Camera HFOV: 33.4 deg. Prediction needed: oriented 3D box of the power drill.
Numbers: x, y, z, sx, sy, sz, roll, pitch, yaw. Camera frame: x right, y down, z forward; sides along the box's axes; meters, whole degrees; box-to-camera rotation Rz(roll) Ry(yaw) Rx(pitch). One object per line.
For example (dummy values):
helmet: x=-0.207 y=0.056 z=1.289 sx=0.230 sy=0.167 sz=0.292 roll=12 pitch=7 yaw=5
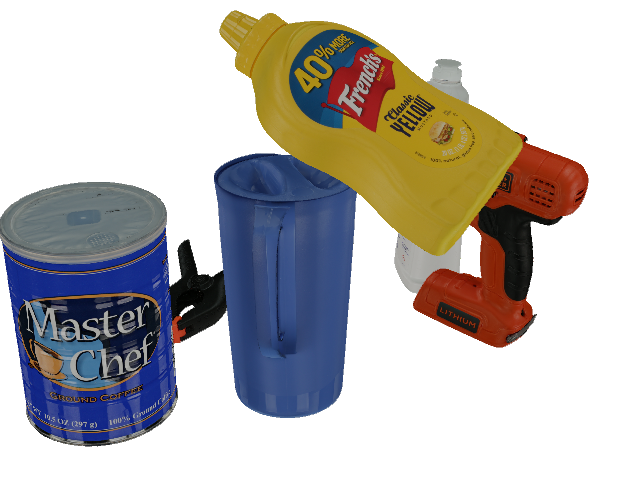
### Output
power drill: x=0.127 y=-0.013 z=0.913 sx=0.185 sy=0.188 sz=0.057 roll=26 pitch=41 yaw=30

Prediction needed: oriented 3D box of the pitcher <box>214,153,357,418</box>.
pitcher: x=-0.033 y=0.048 z=1.014 sx=0.149 sy=0.243 sz=0.145 roll=-17 pitch=29 yaw=-34

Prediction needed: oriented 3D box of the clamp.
clamp: x=-0.127 y=0.056 z=1.249 sx=0.120 sy=0.039 sz=0.171 roll=-4 pitch=38 yaw=14

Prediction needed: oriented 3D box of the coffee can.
coffee can: x=-0.147 y=0.046 z=0.692 sx=0.103 sy=0.140 sz=0.103 roll=0 pitch=28 yaw=0

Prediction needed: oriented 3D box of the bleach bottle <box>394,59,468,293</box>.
bleach bottle: x=0.129 y=-0.072 z=1.182 sx=0.068 sy=0.251 sz=0.102 roll=-1 pitch=25 yaw=-10

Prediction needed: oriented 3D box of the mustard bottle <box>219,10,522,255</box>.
mustard bottle: x=0.020 y=-0.078 z=0.639 sx=0.192 sy=0.096 sz=0.058 roll=35 pitch=-34 yaw=8
